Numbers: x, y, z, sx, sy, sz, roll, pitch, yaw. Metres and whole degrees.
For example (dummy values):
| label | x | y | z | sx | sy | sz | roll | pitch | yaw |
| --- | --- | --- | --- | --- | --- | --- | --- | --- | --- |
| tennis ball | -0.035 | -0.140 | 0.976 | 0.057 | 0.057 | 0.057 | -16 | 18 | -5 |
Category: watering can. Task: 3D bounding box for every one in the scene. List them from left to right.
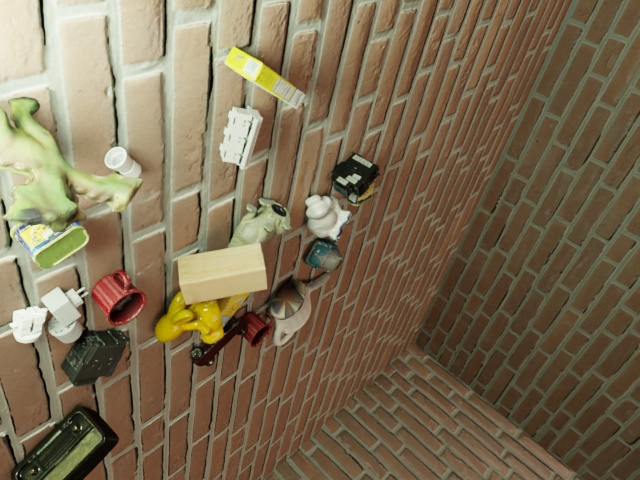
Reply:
| label | x | y | z | sx | sy | sz | roll | pitch | yaw |
| --- | --- | --- | --- | --- | --- | --- | --- | --- | --- |
| watering can | -0.073 | 0.213 | 1.839 | 0.353 | 0.104 | 0.219 | -56 | 156 | -24 |

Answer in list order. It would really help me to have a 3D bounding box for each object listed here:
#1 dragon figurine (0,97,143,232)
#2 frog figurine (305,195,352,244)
| label | x | y | z | sx | sy | sz | roll | pitch | yaw |
| --- | --- | --- | --- | --- | --- | --- | --- | --- | --- |
| dragon figurine | -0.427 | -0.103 | 0.711 | 0.121 | 0.245 | 0.410 | -56 | 156 | 17 |
| frog figurine | 0.005 | -0.082 | 1.632 | 0.158 | 0.125 | 0.136 | 33 | 104 | -28 |
